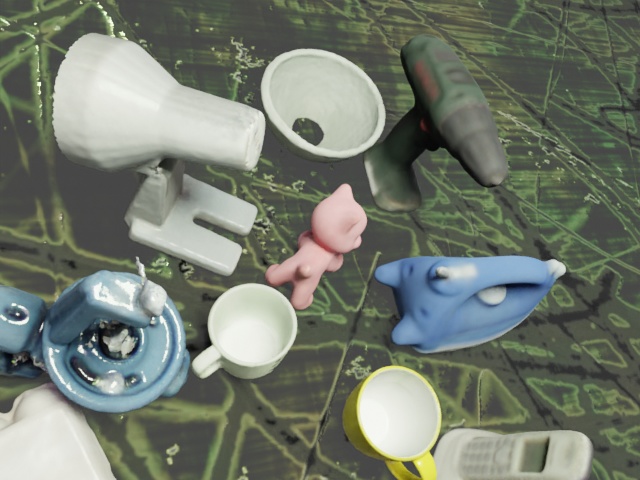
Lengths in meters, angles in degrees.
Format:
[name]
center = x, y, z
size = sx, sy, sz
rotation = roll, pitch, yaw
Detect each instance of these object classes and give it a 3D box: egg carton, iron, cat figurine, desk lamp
[egg carton]
center = -0.234, 0.203, 0.478
size = 0.107, 0.069, 0.150
rotation = -27, 77, -30
[iron]
center = 0.204, 0.053, 0.683
size = 0.259, 0.141, 0.118
rotation = -4, 66, -23
[cat figurine]
center = 0.006, 0.002, 0.644
size = 0.067, 0.117, 0.128
rotation = 38, 58, 0
[desk lamp]
center = -0.146, -0.081, 0.570
size = 0.203, 0.213, 0.118
rotation = 22, 59, -9

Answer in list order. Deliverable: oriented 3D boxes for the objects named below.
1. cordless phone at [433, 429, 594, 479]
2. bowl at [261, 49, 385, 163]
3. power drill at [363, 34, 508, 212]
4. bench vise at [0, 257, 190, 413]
[cordless phone]
center = 0.176, 0.250, 0.547
size = 0.094, 0.185, 0.148
rotation = 27, 58, -7
[bowl]
center = -0.004, -0.163, 0.749
size = 0.168, 0.074, 0.167
rotation = 9, 62, -17
[power drill]
center = 0.132, -0.122, 0.703
size = 0.076, 0.208, 0.229
rotation = -3, 66, -22
[bench vise]
center = -0.202, 0.078, 0.465
size = 0.208, 0.219, 0.121
rotation = 0, 65, -21
